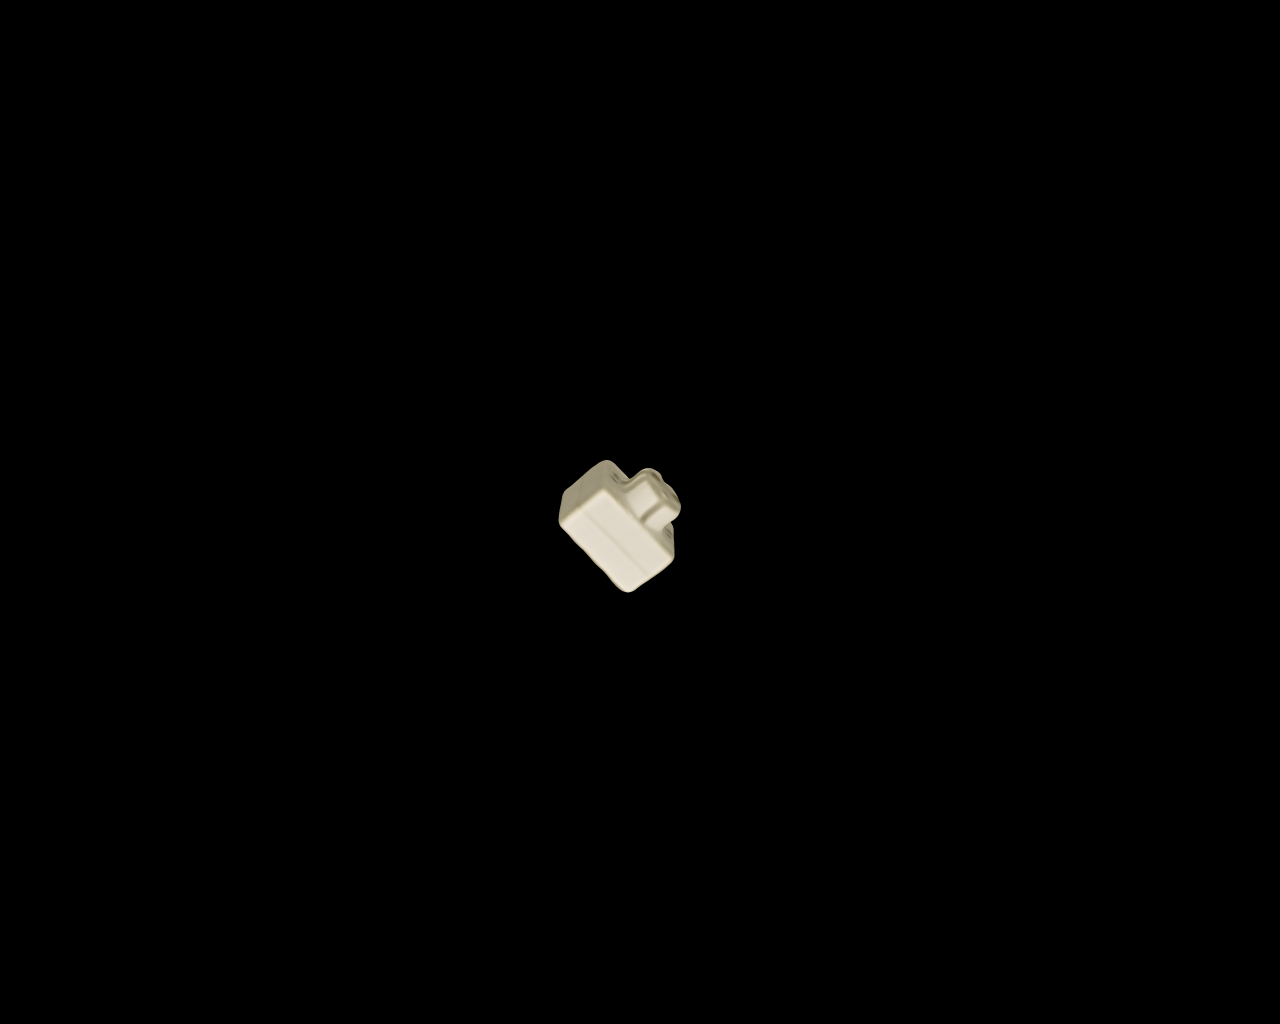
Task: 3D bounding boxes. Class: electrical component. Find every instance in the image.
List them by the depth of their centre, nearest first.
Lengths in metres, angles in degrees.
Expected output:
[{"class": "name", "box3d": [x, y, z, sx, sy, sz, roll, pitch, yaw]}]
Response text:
[{"class": "electrical component", "box3d": [0.001, -0.003, 0.650, 0.076, 0.065, 0.047, -38, 20, 16]}]
